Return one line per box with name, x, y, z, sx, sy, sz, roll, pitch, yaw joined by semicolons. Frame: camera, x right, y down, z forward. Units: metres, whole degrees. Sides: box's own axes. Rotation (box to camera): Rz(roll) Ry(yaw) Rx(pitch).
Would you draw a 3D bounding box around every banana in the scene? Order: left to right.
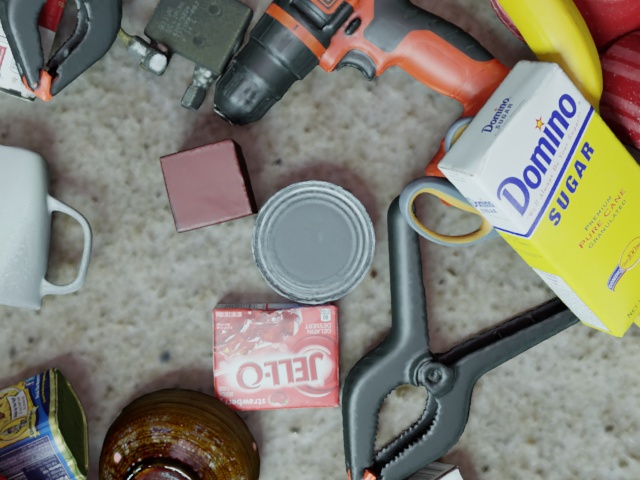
banana;0.131;-0.160;0.707;0.037;0.070;0.198;-27;77;-19

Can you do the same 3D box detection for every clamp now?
clamp;-0.166;-0.178;0.679;0.120;0.039;0.171;24;92;-26
clamp;0.087;0.090;0.755;0.164;0.036;0.210;22;96;-12

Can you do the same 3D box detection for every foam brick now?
foam brick;-0.074;-0.037;0.727;0.051;0.078;0.053;-14;93;0

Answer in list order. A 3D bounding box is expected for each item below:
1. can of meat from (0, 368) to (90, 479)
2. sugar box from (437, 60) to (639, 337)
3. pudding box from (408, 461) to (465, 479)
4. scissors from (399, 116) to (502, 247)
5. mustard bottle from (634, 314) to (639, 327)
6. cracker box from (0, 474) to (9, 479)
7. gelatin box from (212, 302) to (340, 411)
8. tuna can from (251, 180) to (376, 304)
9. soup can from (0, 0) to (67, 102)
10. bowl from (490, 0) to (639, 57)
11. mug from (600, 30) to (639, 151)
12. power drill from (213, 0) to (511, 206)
can of meat;-0.205;0.138;0.719;0.084;0.102;0.057;-24;116;-3
sugar box;0.165;-0.025;0.699;0.176;0.048;0.093;43;80;-30
pudding box;0.068;0.221;0.741;0.113;0.039;0.090;-29;94;-25
scissors;0.147;-0.025;0.725;0.201;0.016;0.096;9;103;-25
mustard bottle;0.311;0.004;0.749;0.096;0.058;0.191;35;91;-2
cracker box;-0.213;0.249;0.683;0.164;0.072;0.213;-36;135;0
gelatin box;-0.031;0.082;0.757;0.089;0.030;0.073;-1;93;-1
tuna can;-0.005;0.001;0.752;0.086;0.034;0.086;0;92;-2
soup can;-0.211;-0.152;0.722;0.068;0.068;0.102;18;93;-3
bowl;0.193;-0.207;0.738;0.162;0.055;0.162;0;92;-2
mug;0.241;-0.087;0.725;0.093;0.081;0.117;-33;116;-3
power drill;0.044;-0.110;0.737;0.187;0.057;0.184;40;94;-4
